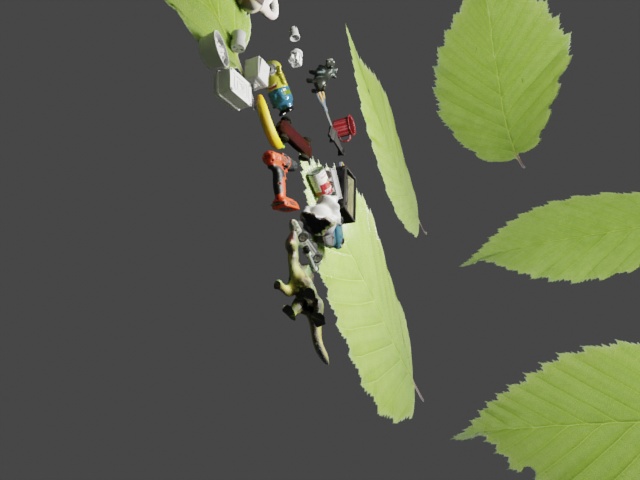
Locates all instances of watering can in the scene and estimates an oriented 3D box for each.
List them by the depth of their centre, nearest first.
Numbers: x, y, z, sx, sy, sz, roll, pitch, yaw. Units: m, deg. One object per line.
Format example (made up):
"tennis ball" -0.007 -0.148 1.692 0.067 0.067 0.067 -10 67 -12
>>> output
"watering can" -0.224 -0.879 1.668 0.103 0.341 0.229 -11 31 22

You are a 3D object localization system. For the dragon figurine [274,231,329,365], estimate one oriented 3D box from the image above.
"dragon figurine" -0.036 0.166 1.627 0.122 0.404 0.247 -13 21 14

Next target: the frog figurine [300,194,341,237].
"frog figurine" 0.005 -0.090 1.797 0.137 0.120 0.163 2 32 12
